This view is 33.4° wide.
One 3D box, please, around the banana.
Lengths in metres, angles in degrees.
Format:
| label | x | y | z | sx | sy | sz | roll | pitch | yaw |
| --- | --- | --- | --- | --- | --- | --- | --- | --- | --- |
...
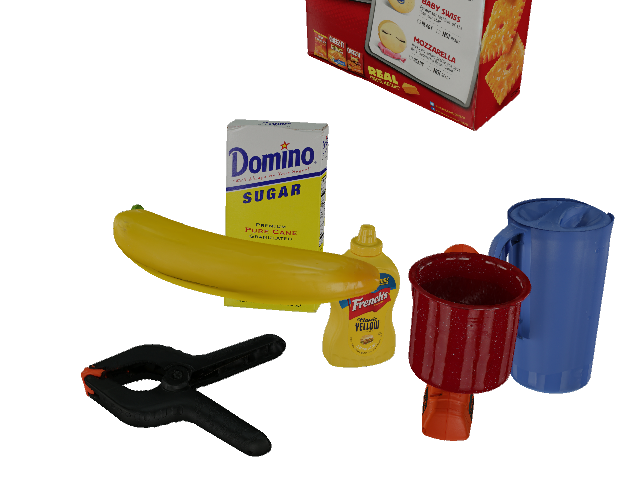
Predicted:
| label | x | y | z | sx | sy | sz | roll | pitch | yaw |
| --- | --- | --- | --- | --- | --- | --- | --- | --- | --- |
| banana | -0.062 | 0.008 | 0.672 | 0.198 | 0.037 | 0.069 | 17 | 35 | 27 |

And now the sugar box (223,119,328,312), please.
| label | x | y | z | sx | sy | sz | roll | pitch | yaw |
| --- | --- | --- | --- | --- | --- | --- | --- | --- | --- |
| sugar box | -0.043 | -0.024 | 1.010 | 0.093 | 0.176 | 0.048 | 3 | 15 | 8 |

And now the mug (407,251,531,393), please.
| label | x | y | z | sx | sy | sz | roll | pitch | yaw |
| --- | --- | --- | --- | --- | --- | --- | --- | --- | --- |
| mug | 0.105 | 0.060 | 0.837 | 0.093 | 0.081 | 0.117 | -12 | 29 | -27 |

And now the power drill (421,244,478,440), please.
| label | x | y | z | sx | sy | sz | roll | pitch | yaw |
| --- | --- | --- | --- | --- | --- | --- | --- | --- | --- |
| power drill | 0.143 | 0.118 | 1.145 | 0.057 | 0.188 | 0.184 | 7 | 25 | 9 |

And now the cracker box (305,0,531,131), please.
| label | x | y | z | sx | sy | sz | roll | pitch | yaw |
| --- | --- | --- | --- | --- | --- | --- | --- | --- | --- |
| cracker box | 0.069 | -0.206 | 0.758 | 0.164 | 0.214 | 0.072 | 30 | 51 | 29 |

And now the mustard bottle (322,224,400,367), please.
| label | x | y | z | sx | sy | sz | roll | pitch | yaw |
| --- | --- | --- | --- | --- | --- | --- | --- | --- | --- |
| mustard bottle | 0.055 | 0.070 | 1.390 | 0.096 | 0.192 | 0.058 | -4 | 24 | -16 |

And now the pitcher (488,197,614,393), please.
| label | x | y | z | sx | sy | sz | roll | pitch | yaw |
| --- | --- | --- | --- | --- | --- | --- | --- | --- | --- |
| pitcher | 0.298 | 0.075 | 1.395 | 0.149 | 0.243 | 0.144 | 5 | 21 | 14 |

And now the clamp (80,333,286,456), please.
| label | x | y | z | sx | sy | sz | roll | pitch | yaw |
| --- | --- | --- | --- | --- | --- | --- | --- | --- | --- |
| clamp | -0.110 | 0.116 | 0.896 | 0.171 | 0.039 | 0.120 | 11 | 38 | 9 |
